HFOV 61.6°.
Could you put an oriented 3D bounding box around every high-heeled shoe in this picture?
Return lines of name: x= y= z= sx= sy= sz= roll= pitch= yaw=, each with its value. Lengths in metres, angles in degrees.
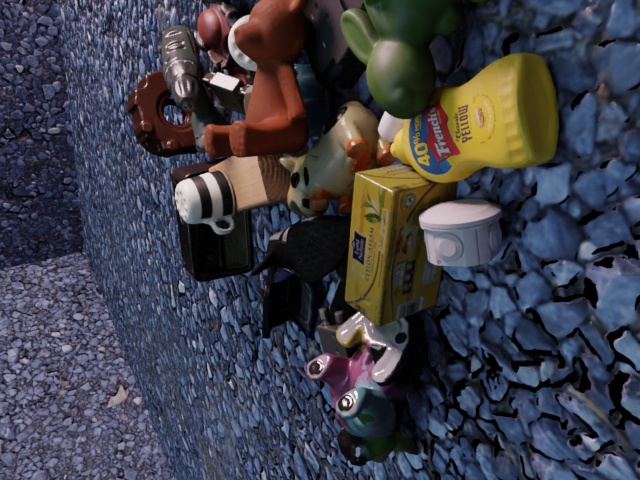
high-heeled shoe: x=-0.002 y=-0.002 z=0.783 sx=0.249 sy=0.145 sz=0.086 roll=-20 pitch=101 yaw=43

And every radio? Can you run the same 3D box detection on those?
radio: x=-0.210 y=-0.039 z=1.059 sx=0.073 sy=0.131 sz=0.229 roll=27 pitch=125 yaw=54

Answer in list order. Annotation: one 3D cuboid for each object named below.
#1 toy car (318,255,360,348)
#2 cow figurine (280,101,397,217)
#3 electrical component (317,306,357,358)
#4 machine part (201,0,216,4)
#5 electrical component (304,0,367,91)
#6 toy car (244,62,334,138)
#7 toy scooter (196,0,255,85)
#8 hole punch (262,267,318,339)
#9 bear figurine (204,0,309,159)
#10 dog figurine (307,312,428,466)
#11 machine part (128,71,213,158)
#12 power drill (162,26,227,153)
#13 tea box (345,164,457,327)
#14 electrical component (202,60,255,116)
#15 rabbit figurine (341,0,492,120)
toy car: x=0.050 y=0.092 z=0.763 sx=0.074 sy=0.056 sz=0.201 roll=48 pitch=141 yaw=29
cow figurine: x=0.010 y=-0.099 z=0.709 sx=0.195 sy=0.085 sz=0.127 roll=-51 pitch=41 yaw=44
electrical component: x=0.026 y=0.139 z=0.751 sx=0.063 sy=0.021 sz=0.094 roll=5 pitch=112 yaw=53
machine part: x=-0.149 y=-0.450 z=0.839 sx=0.243 sy=0.079 sz=0.079 roll=-22 pitch=83 yaw=59
electrical component: x=0.028 y=-0.264 z=0.647 sx=0.115 sy=0.058 sz=0.134 roll=66 pitch=149 yaw=13
toy car: x=-0.056 y=-0.197 z=0.770 sx=0.162 sy=0.103 sz=0.109 roll=19 pitch=117 yaw=53
toy scooter: x=-0.140 y=-0.330 z=0.880 sx=0.184 sy=0.075 sz=0.135 roll=62 pitch=148 yaw=15
hole punch: x=-0.051 y=0.098 z=0.920 sx=0.116 sy=0.092 sz=0.142 roll=-95 pitch=6 yaw=-60
bear figurine: x=-0.071 y=-0.200 z=0.648 sx=0.120 sy=0.132 sz=0.195 roll=16 pitch=114 yaw=53
dog figurine: x=0.085 y=0.205 z=0.716 sx=0.109 sy=0.191 sz=0.219 roll=34 pitch=164 yaw=45
machine part: x=-0.290 y=-0.251 z=1.070 sx=0.056 sy=0.179 sz=0.179 roll=-14 pitch=90 yaw=56
power drill: x=-0.221 y=-0.247 z=0.947 sx=0.207 sy=0.086 sz=0.232 roll=65 pitch=-175 yaw=-58
tea box: x=0.090 y=0.003 z=0.617 sx=0.068 sy=0.098 sz=0.169 roll=34 pitch=129 yaw=47
electrical component: x=-0.134 y=-0.240 z=0.848 sx=0.102 sy=0.045 sz=0.078 roll=22 pitch=164 yaw=29
rabbit figurine: x=0.076 y=-0.206 z=0.515 sx=0.159 sy=0.121 sz=0.170 roll=-135 pitch=51 yaw=-60
